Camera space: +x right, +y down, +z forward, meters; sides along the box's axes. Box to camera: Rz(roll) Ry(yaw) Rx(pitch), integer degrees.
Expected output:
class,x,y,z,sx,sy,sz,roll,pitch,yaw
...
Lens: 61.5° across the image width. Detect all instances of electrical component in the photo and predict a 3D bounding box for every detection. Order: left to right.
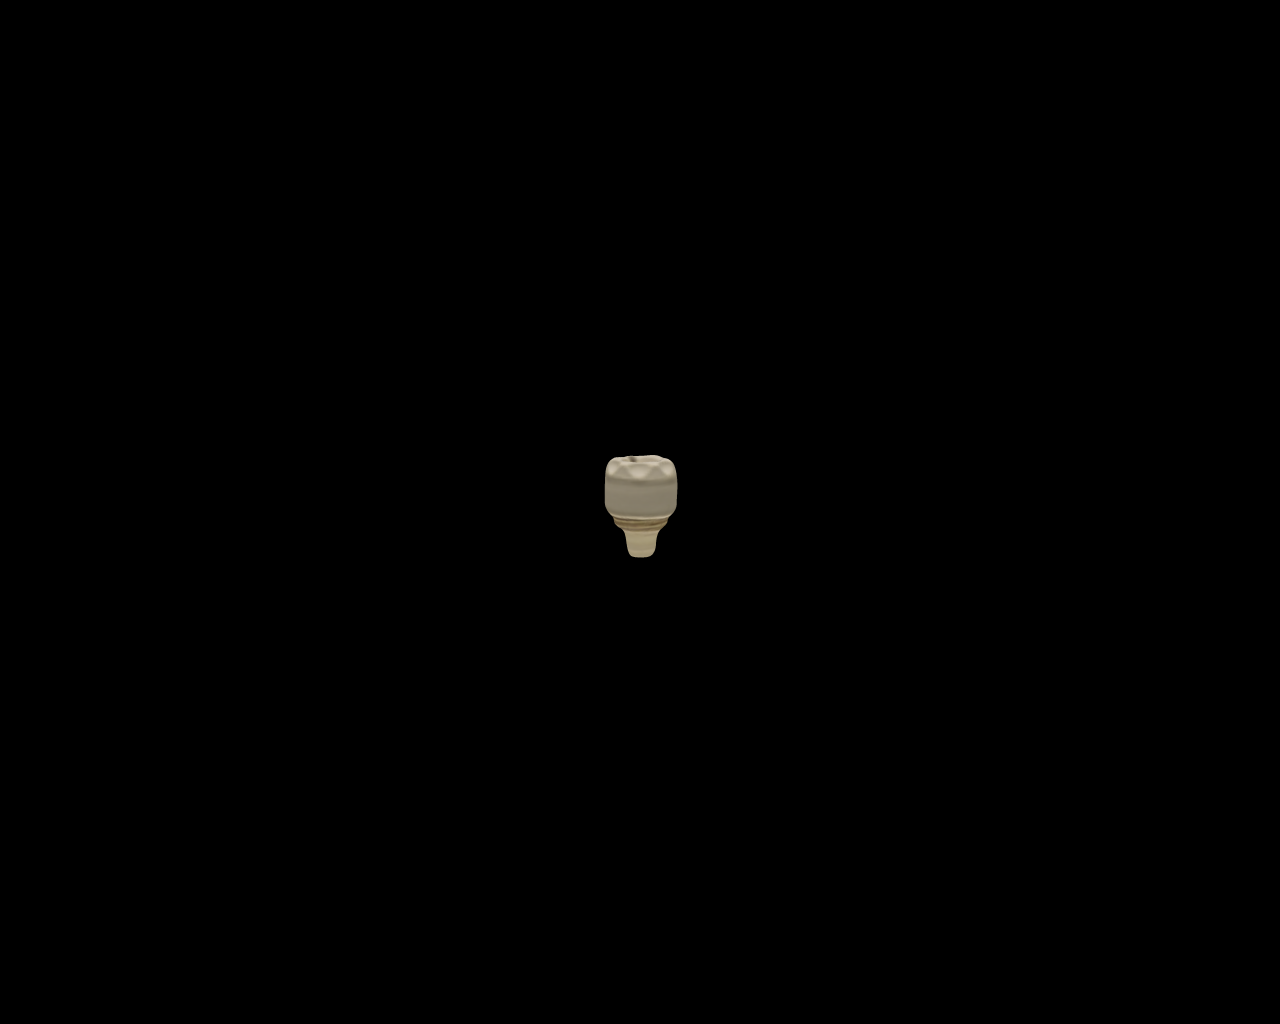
class,x,y,z,sx,sy,sz,roll,pitch,yaw
electrical component,0.001,-0.003,0.650,0.043,0.062,0.043,0,12,0
